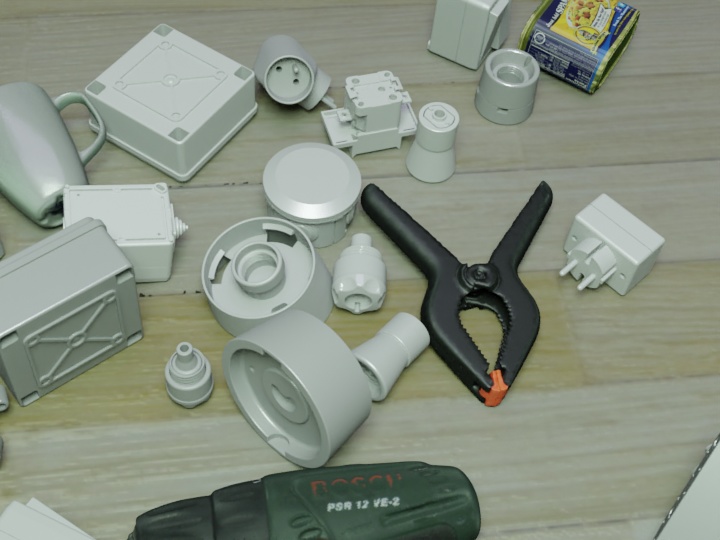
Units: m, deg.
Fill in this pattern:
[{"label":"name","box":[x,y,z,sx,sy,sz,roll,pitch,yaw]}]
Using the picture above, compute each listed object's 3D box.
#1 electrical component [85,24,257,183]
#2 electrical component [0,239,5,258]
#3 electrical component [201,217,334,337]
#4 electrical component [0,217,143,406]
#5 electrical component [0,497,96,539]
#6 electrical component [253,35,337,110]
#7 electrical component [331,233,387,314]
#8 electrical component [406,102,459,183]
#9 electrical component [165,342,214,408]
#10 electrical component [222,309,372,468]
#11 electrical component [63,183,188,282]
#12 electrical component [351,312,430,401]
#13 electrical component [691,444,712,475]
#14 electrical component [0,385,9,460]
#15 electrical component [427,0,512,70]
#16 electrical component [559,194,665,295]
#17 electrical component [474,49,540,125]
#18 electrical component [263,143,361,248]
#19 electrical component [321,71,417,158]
[{"label":"electrical component","box":[-0.163,-0.147,0.939,0.109,0.056,0.108,30,58,16]},{"label":"electrical component","box":[-0.354,-0.015,0.831,0.109,0.056,0.108,26,57,14]},{"label":"electrical component","box":[-0.073,0.009,0.847,0.099,0.064,0.099,-4,61,7]},{"label":"electrical component","box":[-0.219,0.031,0.778,0.109,0.108,0.056,-31,66,-23]},{"label":"electrical component","box":[-0.192,0.197,0.691,0.096,0.061,0.061,23,56,11]},{"label":"electrical component","box":[-0.053,-0.170,0.965,0.079,0.043,0.077,34,15,-22]},{"label":"electrical component","box":[0.000,0.000,0.857,0.043,0.043,0.062,4,54,-2]},{"label":"electrical component","box":[0.065,-0.112,0.928,0.044,0.065,0.044,2,55,-3]},{"label":"electrical component","box":[-0.126,0.073,0.784,0.035,0.061,0.035,2,54,-2]},{"label":"electrical component","box":[-0.039,0.079,0.762,0.108,0.108,0.060,40,55,21]},{"label":"electrical component","box":[-0.186,-0.027,0.854,0.096,0.061,0.061,-2,54,-16]},{"label":"electrical component","box":[0.022,0.063,0.817,0.044,0.044,0.065,36,55,19]},{"label":"electrical component","box":[0.270,0.161,0.765,0.043,0.043,0.081,-14,57,-14]},{"label":"electrical component","box":[-0.278,0.113,0.754,0.066,0.048,0.055,-15,50,-15]},{"label":"electrical component","box":[0.108,-0.245,1.006,0.061,0.096,0.061,27,58,13]},{"label":"electrical component","box":[0.195,-0.011,0.878,0.077,0.047,0.066,-37,65,-26]},{"label":"electrical component","box":[0.136,-0.169,0.985,0.055,0.047,0.055,2,55,-3]},{"label":"electrical component","box":[-0.040,-0.062,0.892,0.080,0.051,0.080,2,55,-3]},{"label":"electrical component","box":[0.010,-0.138,0.943,0.081,0.063,0.042,-13,56,-13]}]
